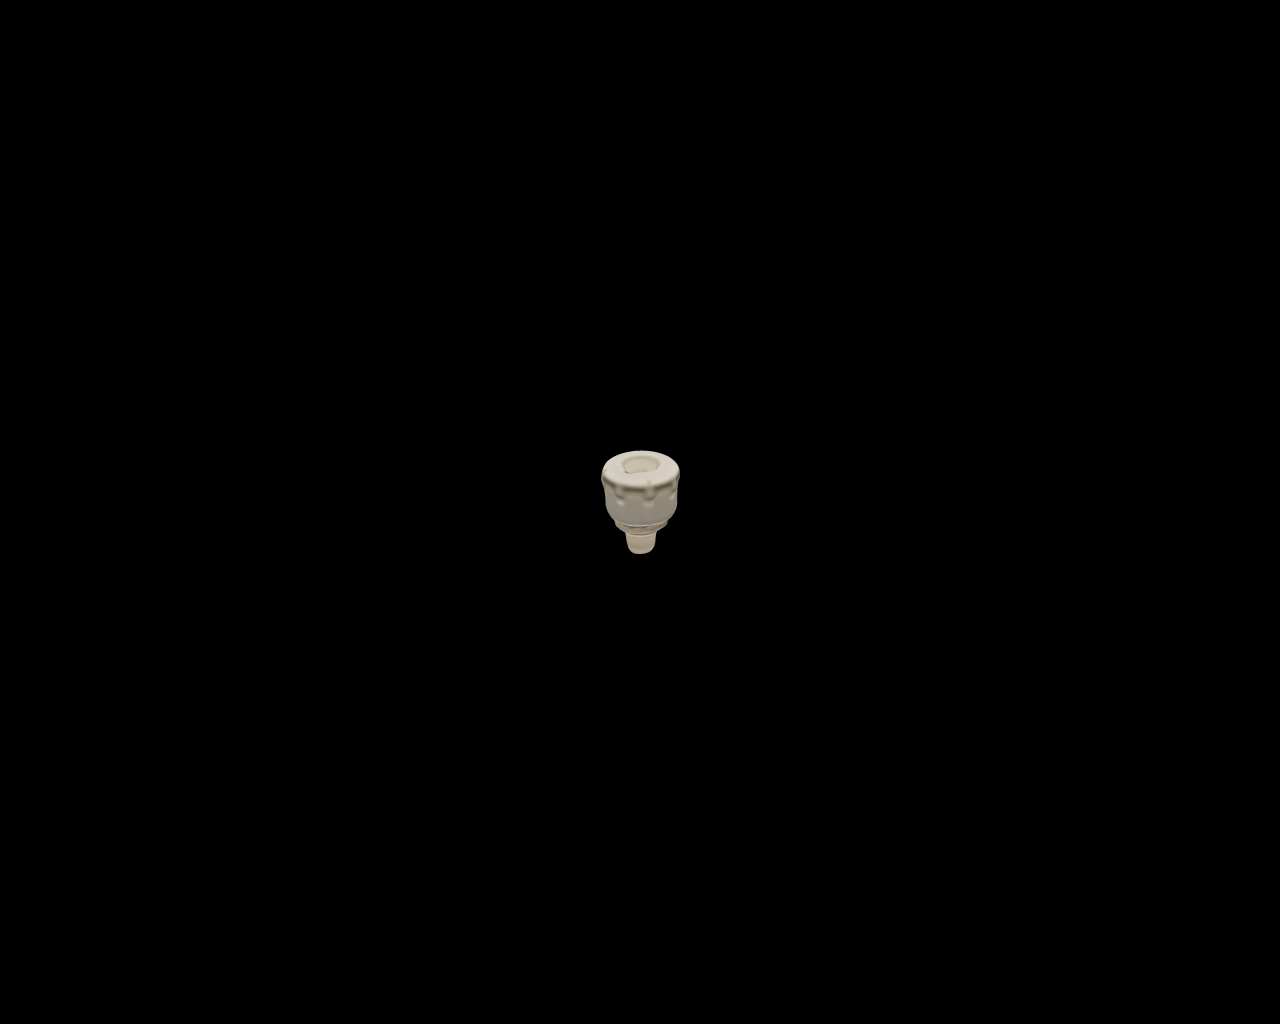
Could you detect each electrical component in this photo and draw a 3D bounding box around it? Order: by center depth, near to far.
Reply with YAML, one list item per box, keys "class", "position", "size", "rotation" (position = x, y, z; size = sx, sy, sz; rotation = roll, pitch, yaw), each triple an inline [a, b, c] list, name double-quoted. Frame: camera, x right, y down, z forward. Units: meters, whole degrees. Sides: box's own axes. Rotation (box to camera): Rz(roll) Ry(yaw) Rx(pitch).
- class: "electrical component"
  position: [0.001, -0.003, 0.650]
  size: [0.048, 0.062, 0.048]
  rotation: [0, 29, 0]
